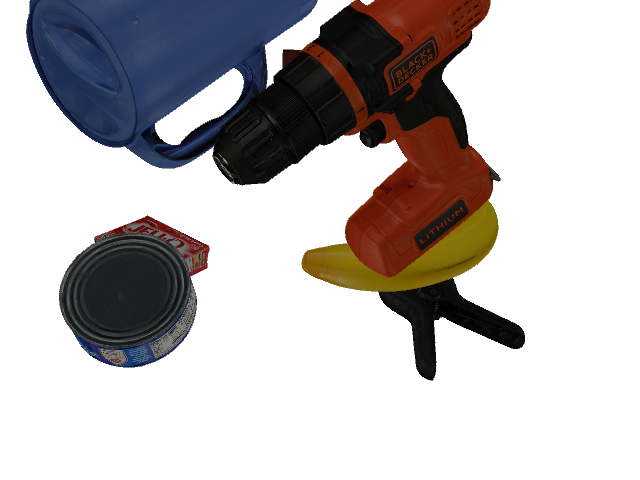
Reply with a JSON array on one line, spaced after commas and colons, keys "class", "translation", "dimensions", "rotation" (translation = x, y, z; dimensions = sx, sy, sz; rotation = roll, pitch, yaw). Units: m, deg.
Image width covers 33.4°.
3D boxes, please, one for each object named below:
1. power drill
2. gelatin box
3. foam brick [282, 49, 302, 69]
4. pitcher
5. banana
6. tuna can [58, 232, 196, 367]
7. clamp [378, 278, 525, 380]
[{"class": "power drill", "translation": [0.034, -0.057, 0.644], "dimensions": [0.184, 0.057, 0.187], "rotation": [-37, -34, -9]}, {"class": "gelatin box", "translation": [-0.167, 0.011, 1.052], "dimensions": [0.089, 0.030, 0.073], "rotation": [25, 32, 30]}, {"class": "foam brick", "translation": [0.001, -0.180, 1.161], "dimensions": [0.078, 0.051, 0.053], "rotation": [0, 11, -16]}, {"class": "pitcher", "translation": [-0.109, -0.181, 0.902], "dimensions": [0.145, 0.149, 0.242], "rotation": [29, 51, 31]}, {"class": "banana", "translation": [0.076, 0.006, 0.814], "dimensions": [0.197, 0.037, 0.070], "rotation": [-22, 45, -38]}, {"class": "tuna can", "translation": [-0.125, 0.039, 0.700], "dimensions": [0.086, 0.086, 0.034], "rotation": [0, -32, 5]}, {"class": "clamp", "translation": [0.120, 0.063, 1.055], "dimensions": [0.120, 0.039, 0.171], "rotation": [-4, 44, -25]}]
